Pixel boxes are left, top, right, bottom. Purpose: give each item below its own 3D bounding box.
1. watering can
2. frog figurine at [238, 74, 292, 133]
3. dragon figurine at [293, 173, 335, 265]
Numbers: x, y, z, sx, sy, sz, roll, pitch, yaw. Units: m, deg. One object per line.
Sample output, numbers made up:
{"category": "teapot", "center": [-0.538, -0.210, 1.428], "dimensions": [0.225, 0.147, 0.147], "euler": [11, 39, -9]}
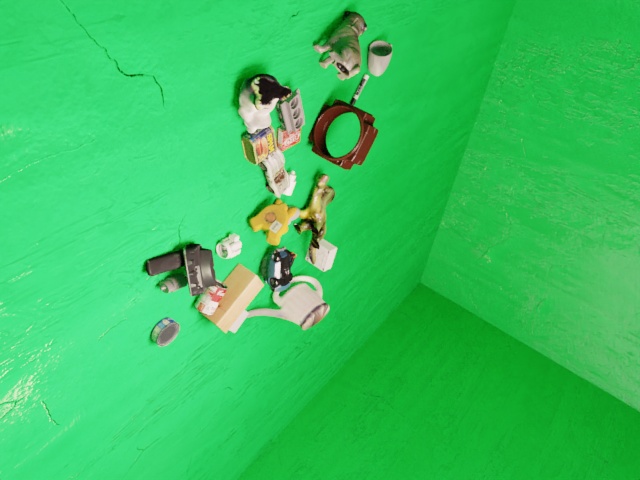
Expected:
{"category": "watering can", "center": [-0.109, 0.268, 2.035], "dimensions": [0.352, 0.227, 0.101], "euler": [-32, 151, -36]}
{"category": "frog figurine", "center": [-0.166, -0.368, 1.386], "dimensions": [0.140, 0.122, 0.157], "euler": [-56, -167, -27]}
{"category": "dragon figurine", "center": [0.006, -0.101, 1.998], "dimensions": [0.247, 0.123, 0.400], "euler": [-55, 158, -29]}
